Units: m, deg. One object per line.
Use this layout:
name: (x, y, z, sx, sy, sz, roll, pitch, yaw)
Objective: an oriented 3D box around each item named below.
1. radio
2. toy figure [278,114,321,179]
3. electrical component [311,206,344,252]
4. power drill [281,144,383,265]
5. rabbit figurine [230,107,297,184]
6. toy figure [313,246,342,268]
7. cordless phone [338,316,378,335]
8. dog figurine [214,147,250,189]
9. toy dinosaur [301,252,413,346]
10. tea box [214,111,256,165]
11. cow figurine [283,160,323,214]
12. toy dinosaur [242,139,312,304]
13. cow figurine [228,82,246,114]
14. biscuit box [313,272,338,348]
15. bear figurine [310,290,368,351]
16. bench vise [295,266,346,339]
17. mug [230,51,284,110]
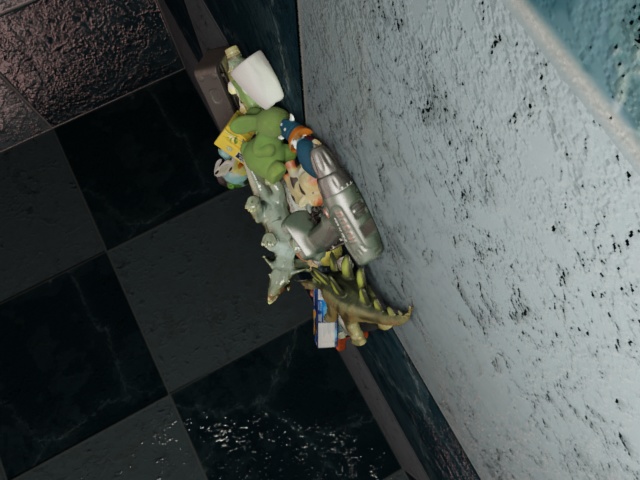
radio: (-0.265, -0.417, 1.531, 0.131, 0.073, 0.229, -73, -30, -44)
toy figure: (-0.032, -0.184, 1.056, 0.155, 0.064, 0.057, 57, -170, 32)
electrical component: (0.015, -0.031, 1.293, 0.115, 0.058, 0.134, 64, 172, 1)
power drill: (0.011, -0.050, 1.010, 0.207, 0.086, 0.232, -28, 97, 50)
rabbit figurine: (-0.119, -0.246, 1.245, 0.159, 0.121, 0.170, 34, 139, 10)
toy figure: (-0.004, -0.007, 1.423, 0.082, 0.089, 0.180, 52, -169, -45)
cordless phone: (0.083, 0.146, 1.406, 0.147, 0.089, 0.184, -140, 38, -72)
dog figurine: (-0.197, -0.204, 1.610, 0.219, 0.108, 0.191, 31, -131, -38)
toy dinosaur: (0.074, 0.134, 1.199, 0.472, 0.105, 0.198, 15, 139, 57)
tea box: (-0.176, -0.244, 1.396, 0.169, 0.068, 0.098, 33, 145, -16)
cow figurine: (-0.025, -0.116, 1.172, 0.195, 0.085, 0.127, 136, 112, -80)
toy dinosaur: (-0.117, -0.048, 1.379, 0.192, 0.131, 0.404, 110, 145, -77)
cow figurine: (-0.176, -0.363, 1.390, 0.167, 0.068, 0.098, 61, 166, 3)
biscuit box: (0.015, 0.188, 1.449, 0.063, 0.059, 0.202, -122, 30, -71)
bear figurine: (0.056, 0.228, 1.694, 0.196, 0.120, 0.131, 59, 175, 37)
bench vise: (0.033, 0.168, 1.571, 0.224, 0.129, 0.240, 157, 101, -69)
mug: (-0.129, -0.329, 1.139, 0.107, 0.081, 0.110, 54, 169, -12)
